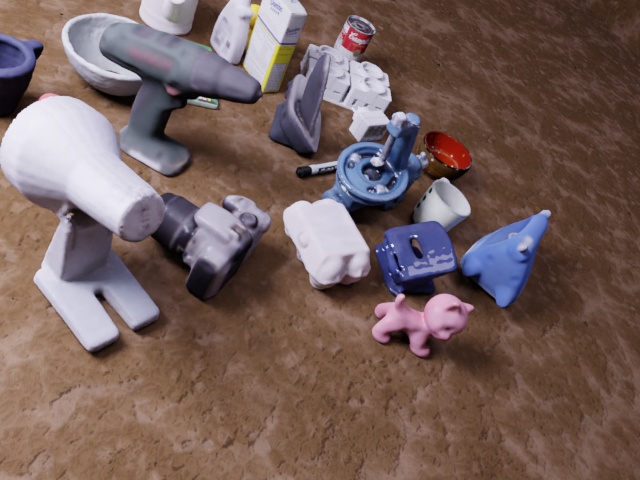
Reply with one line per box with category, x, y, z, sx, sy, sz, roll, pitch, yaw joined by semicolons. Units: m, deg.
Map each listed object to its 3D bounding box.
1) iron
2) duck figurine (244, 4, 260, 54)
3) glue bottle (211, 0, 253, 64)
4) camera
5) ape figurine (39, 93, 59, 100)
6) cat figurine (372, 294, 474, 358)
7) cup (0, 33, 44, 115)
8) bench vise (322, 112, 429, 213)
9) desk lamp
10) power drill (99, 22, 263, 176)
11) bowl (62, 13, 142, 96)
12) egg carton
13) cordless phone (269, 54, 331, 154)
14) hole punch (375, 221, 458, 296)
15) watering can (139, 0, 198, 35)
iron;0.358;0.005;1.027;0.118;0.141;0.259;42;44;9
duck figurine;-0.137;-0.432;1.163;0.078;0.086;0.104;-16;62;-39
glue bottle;-0.156;-0.424;1.081;0.037;0.173;0.078;-18;62;-40
camera;-0.154;-0.018;0.774;0.137;0.100;0.143;35;43;1
ape figurine;-0.365;-0.160;0.781;0.078;0.092;0.076;9;48;-24
cat figurine;0.156;0.110;0.831;0.128;0.117;0.067;20;45;-14
cup;-0.438;-0.228;0.797;0.091;0.095;0.118;37;43;3
bench vise;0.113;-0.140;0.953;0.121;0.219;0.208;40;43;8
desk lamp;-0.251;-0.021;0.636;0.203;0.213;0.118;46;45;14
power drill;-0.210;-0.198;0.821;0.230;0.208;0.076;30;43;-4
bowl;-0.330;-0.287;0.927;0.168;0.074;0.167;17;46;-17
egg carton;0.008;0.003;0.874;0.107;0.069;0.150;-9;57;-36
cordless phone;-0.013;-0.259;1.010;0.094;0.185;0.147;18;45;-16
hole punch;0.154;0.027;0.923;0.101;0.091;0.108;5;50;-27
watering can;-0.262;-0.484;1.057;0.101;0.194;0.172;-10;58;-36
